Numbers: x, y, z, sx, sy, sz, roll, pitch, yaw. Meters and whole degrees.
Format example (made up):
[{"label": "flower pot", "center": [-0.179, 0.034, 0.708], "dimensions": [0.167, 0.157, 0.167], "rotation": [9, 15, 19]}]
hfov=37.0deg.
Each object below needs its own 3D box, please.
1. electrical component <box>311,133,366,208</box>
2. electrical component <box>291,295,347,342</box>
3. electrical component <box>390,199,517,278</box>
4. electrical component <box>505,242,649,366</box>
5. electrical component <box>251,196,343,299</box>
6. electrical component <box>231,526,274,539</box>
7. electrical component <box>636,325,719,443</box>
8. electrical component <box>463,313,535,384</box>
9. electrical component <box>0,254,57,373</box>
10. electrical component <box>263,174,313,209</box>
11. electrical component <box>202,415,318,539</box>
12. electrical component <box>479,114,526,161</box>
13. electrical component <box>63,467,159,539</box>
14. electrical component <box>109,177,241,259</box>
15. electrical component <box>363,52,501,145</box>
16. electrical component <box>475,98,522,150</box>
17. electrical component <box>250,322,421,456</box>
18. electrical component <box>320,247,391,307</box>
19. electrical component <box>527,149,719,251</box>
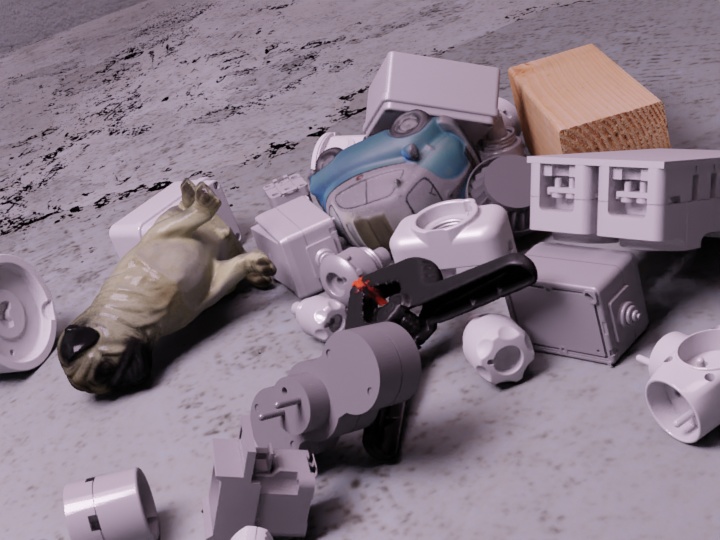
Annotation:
[{"label": "electrical component", "center": [-0.012, -0.098, 1.078], "dimensions": [0.051, 0.080, 0.080], "rotation": [2, 32, 27]}, {"label": "electrical component", "center": [-0.036, 0.037, 0.875], "dimensions": [0.035, 0.035, 0.061], "rotation": [-32, 26, -26]}, {"label": "electrical component", "center": [0.076, -0.019, 0.883], "dimensions": [0.095, 0.059, 0.053], "rotation": [-6, 28, 24]}, {"label": "electrical component", "center": [0.156, 0.021, 0.746], "dimensions": [0.096, 0.061, 0.061], "rotation": [9, 37, 44]}, {"label": "electrical component", "center": [-0.052, -0.018, 0.963], "dimensions": [0.061, 0.061, 0.096], "rotation": [-25, 26, -13]}, {"label": "electrical component", "center": [-0.064, 0.179, 0.598], "dimensions": [0.043, 0.043, 0.081], "rotation": [-15, 26, 8]}, {"label": "electrical component", "center": [0.204, 0.060, 0.655], "dimensions": [0.077, 0.044, 0.079], "rotation": [-29, 27, -21]}, {"label": "electrical component", "center": [0.092, 0.050, 0.752], "dimensions": [0.043, 0.043, 0.062], "rotation": [-22, 25, -7]}, {"label": "electrical component", "center": [-0.338, 0.044, 0.983], "dimensions": [0.060, 0.108, 0.108], "rotation": [-14, 25, 24]}, {"label": "electrical component", "center": [-0.064, -0.057, 1.047], "dimensions": [0.042, 0.063, 0.081], "rotation": [-22, 25, -9]}, {"label": "electrical component", "center": [-0.061, 0.134, 0.653], "dimensions": [0.064, 0.081, 0.042], "rotation": [5, 23, -15]}, {"label": "electrical component", "center": [0.136, -0.121, 1.043], "dimensions": [0.048, 0.062, 0.048], "rotation": [-15, 26, 7]}, {"label": "electrical component", "center": [-0.159, 0.158, 0.694], "dimensions": [0.047, 0.055, 0.055], "rotation": [-16, 25, -4]}, {"label": "electrical component", "center": [-0.180, -0.035, 1.065], "dimensions": [0.057, 0.078, 0.113], "rotation": [0, 31, 39]}, {"label": "electrical component", "center": [0.066, -0.156, 1.014], "dimensions": [0.109, 0.056, 0.109], "rotation": [7, -11, -9]}, {"label": "electrical component", "center": [0.132, -0.142, 1.098], "dimensions": [0.055, 0.055, 0.047], "rotation": [1, 35, 35]}, {"label": "electrical component", "center": [-0.030, 0.082, 0.678], "dimensions": [0.074, 0.052, 0.138], "rotation": [-9, -22, -44]}, {"label": "electrical component", "center": [0.000, 0.000, 0.915], "dimensions": [0.048, 0.048, 0.062], "rotation": [9, 29, 44]}, {"label": "electrical component", "center": [0.219, -0.054, 0.786], "dimensions": [0.105, 0.060, 0.186], "rotation": [8, 12, 44]}]
